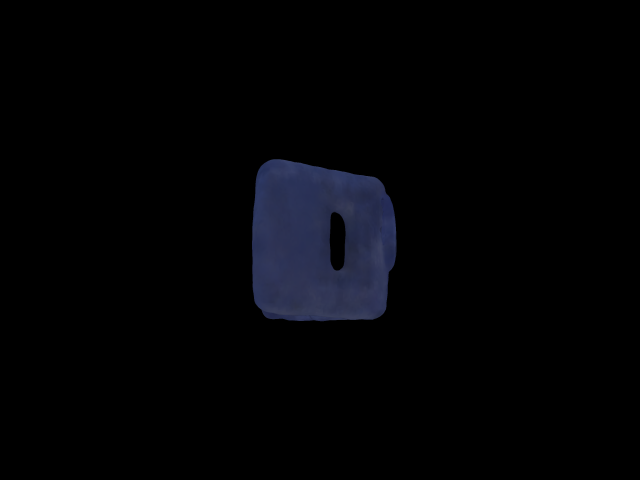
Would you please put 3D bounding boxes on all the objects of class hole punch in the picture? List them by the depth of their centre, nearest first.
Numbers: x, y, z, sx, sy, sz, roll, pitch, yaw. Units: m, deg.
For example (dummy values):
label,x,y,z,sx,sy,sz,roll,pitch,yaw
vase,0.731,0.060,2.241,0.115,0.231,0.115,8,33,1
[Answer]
label,x,y,z,sx,sy,sz,roll,pitch,yaw
hole punch,0.004,0.001,0.400,0.101,0.091,0.109,0,77,0
